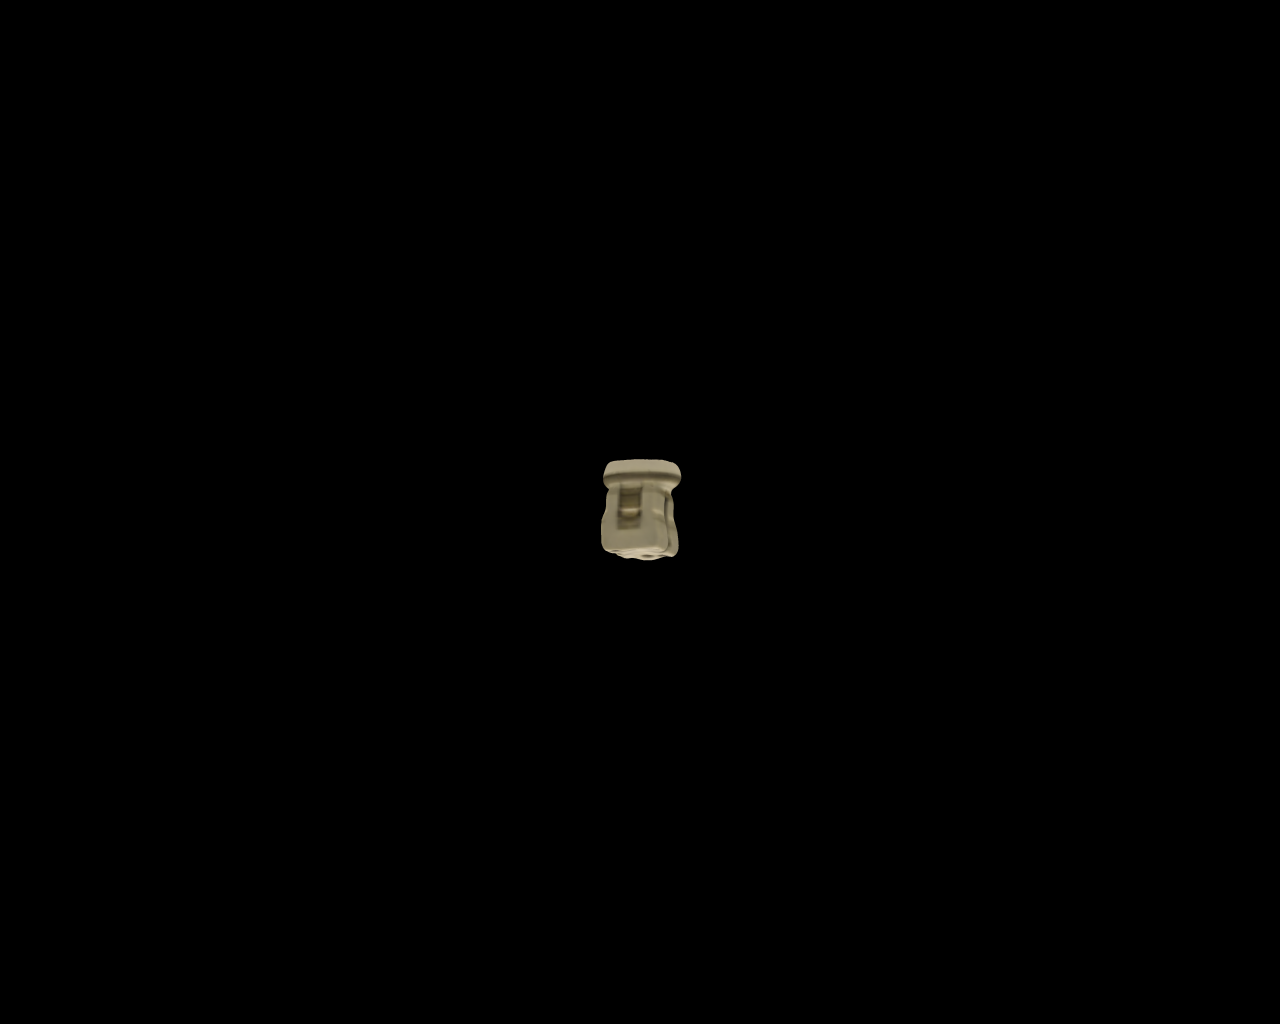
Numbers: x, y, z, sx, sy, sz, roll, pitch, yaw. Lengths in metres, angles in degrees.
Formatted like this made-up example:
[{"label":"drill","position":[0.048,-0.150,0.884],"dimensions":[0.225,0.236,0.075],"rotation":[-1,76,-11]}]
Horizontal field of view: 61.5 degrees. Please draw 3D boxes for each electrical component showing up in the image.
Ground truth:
[{"label":"electrical component","position":[0.001,-0.003,0.650],"dimensions":[0.048,0.055,0.066],"rotation":[-3,-10,15]}]
